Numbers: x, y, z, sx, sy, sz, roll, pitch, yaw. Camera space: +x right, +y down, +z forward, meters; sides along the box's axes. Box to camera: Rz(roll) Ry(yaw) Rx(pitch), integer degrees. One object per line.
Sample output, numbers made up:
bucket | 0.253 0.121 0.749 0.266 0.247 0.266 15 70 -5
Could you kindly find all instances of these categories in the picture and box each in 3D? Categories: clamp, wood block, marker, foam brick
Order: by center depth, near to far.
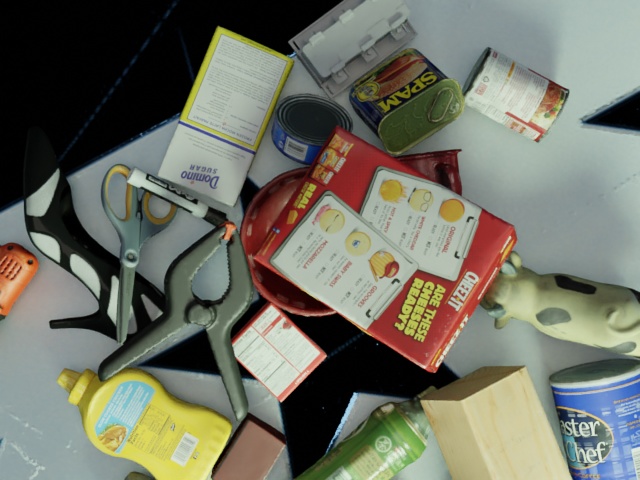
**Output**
wood block | 0.199 0.244 1.122 0.090 0.091 0.206 -23 92 -23
clamp | -0.119 0.085 1.126 0.164 0.036 0.210 25 94 -12
marker | -0.153 -0.045 1.163 0.121 0.020 0.020 28 88 -21
foam brick | -0.078 0.237 1.168 0.051 0.053 0.078 32 89 -3

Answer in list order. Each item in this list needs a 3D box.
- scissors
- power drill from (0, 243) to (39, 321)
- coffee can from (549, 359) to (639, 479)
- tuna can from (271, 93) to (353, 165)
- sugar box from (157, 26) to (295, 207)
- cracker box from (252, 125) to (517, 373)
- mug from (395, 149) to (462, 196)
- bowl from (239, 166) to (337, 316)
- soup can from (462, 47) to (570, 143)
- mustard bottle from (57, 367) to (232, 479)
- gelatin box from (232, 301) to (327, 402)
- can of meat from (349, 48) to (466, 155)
scissors | -0.186 0.013 1.138 0.096 0.016 0.202 -1 69 -33
power drill | -0.425 0.045 1.146 0.187 0.057 0.184 37 85 -5
coffee can | 0.315 0.210 1.165 0.102 0.103 0.140 -12 91 -3
tuna can | -0.009 -0.120 1.156 0.086 0.086 0.034 13 133 -3
sugar box | -0.103 -0.134 1.170 0.093 0.048 0.176 23 92 -3
cracker box | 0.066 0.009 1.077 0.214 0.072 0.164 32 88 19
mug | 0.118 -0.053 1.150 0.093 0.117 0.081 -10 96 -27
bowl | -0.008 0.001 1.170 0.162 0.055 0.162 0 90 -3
soup can | 0.213 -0.160 1.176 0.102 0.068 0.068 28 88 -2
mustard bottle | -0.198 0.194 1.157 0.191 0.058 0.096 30 87 -3
gelatin box | -0.049 0.122 1.181 0.089 0.030 0.073 44 89 -3
can of meat | 0.092 -0.152 1.155 0.102 0.084 0.057 -33 134 -3
